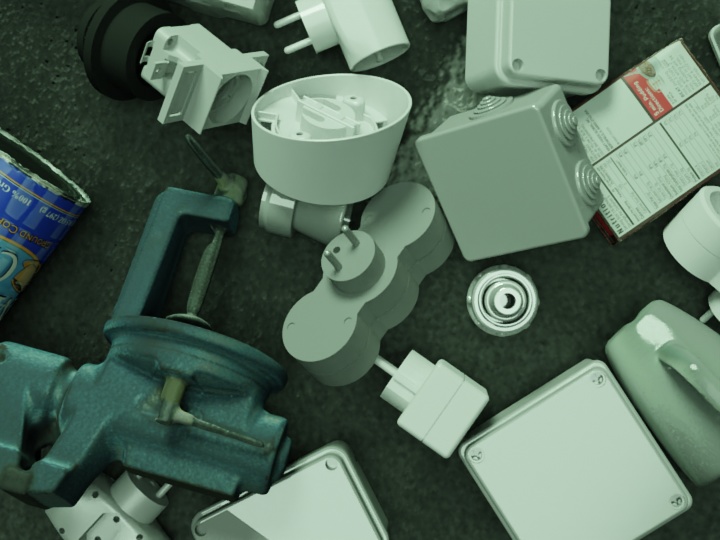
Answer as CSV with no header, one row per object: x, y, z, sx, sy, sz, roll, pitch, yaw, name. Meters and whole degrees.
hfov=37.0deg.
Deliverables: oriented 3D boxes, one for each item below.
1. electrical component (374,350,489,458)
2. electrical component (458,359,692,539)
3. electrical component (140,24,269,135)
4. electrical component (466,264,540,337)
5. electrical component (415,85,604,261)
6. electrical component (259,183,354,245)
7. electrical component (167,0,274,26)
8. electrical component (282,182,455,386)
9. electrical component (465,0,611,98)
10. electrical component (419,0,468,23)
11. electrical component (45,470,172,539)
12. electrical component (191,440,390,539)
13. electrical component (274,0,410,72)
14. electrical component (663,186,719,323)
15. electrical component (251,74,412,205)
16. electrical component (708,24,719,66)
0.039,0.077,0.696,0.077,0.066,0.047,35,91,6,electrical component
0.136,0.129,0.692,0.109,0.056,0.108,-33,87,3,electrical component
-0.101,-0.124,0.686,0.064,0.081,0.042,41,123,19,electrical component
0.094,0.020,0.695,0.048,0.062,0.048,0,89,4,electrical component
0.096,-0.061,0.675,0.100,0.048,0.099,-12,111,36,electrical component
-0.035,-0.041,0.714,0.055,0.045,0.045,14,90,5,electrical component
-0.140,-0.241,0.718,0.186,0.060,0.105,17,90,4,electrical component
0.000,0.000,0.678,0.052,0.073,0.138,26,74,38,electrical component
0.115,-0.169,0.687,0.078,0.057,0.113,3,89,-20,electrical component
0.050,-0.198,0.717,0.035,0.035,0.061,-25,84,3,electrical component
-0.155,0.159,0.719,0.077,0.043,0.079,43,92,4,electrical component
-0.044,0.169,0.704,0.113,0.057,0.078,-27,87,3,electrical component
-0.017,-0.169,0.716,0.079,0.043,0.077,-22,87,3,electrical component
0.250,0.017,0.689,0.138,0.052,0.073,42,129,9,electrical component
-0.020,-0.088,0.685,0.099,0.099,0.064,13,131,4,electrical component
0.297,-0.128,0.687,0.109,0.056,0.108,-22,88,4,electrical component
